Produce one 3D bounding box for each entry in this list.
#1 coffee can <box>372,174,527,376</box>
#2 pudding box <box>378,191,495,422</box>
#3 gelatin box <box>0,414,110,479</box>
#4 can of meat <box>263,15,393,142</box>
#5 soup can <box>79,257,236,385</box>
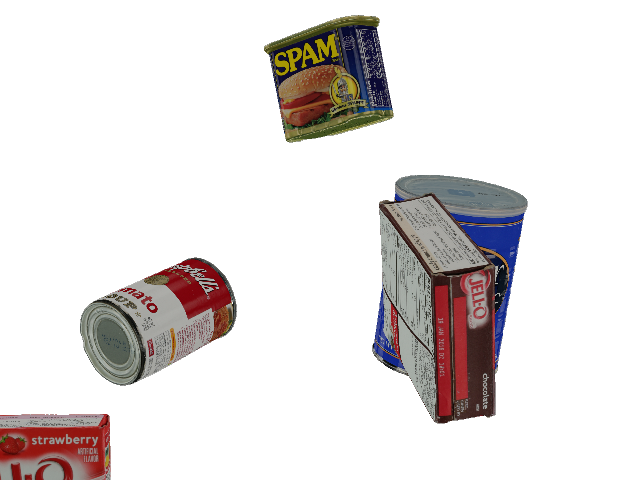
[{"bbox_3d":[0.100,0.028,0.841,0.103,0.140,0.103,6,16,-2],"label":"coffee can"},{"bbox_3d":[0.064,0.034,0.595,0.039,0.090,0.113,-8,24,-11],"label":"pudding box"},{"bbox_3d":[-0.152,0.127,0.544,0.089,0.073,0.030,0,6,-4],"label":"gelatin box"},{"bbox_3d":[0.008,-0.134,0.898,0.102,0.084,0.057,-12,-1,39],"label":"can of meat"},{"bbox_3d":[-0.122,0.060,0.807,0.069,0.068,0.102,0,17,39],"label":"soup can"}]
